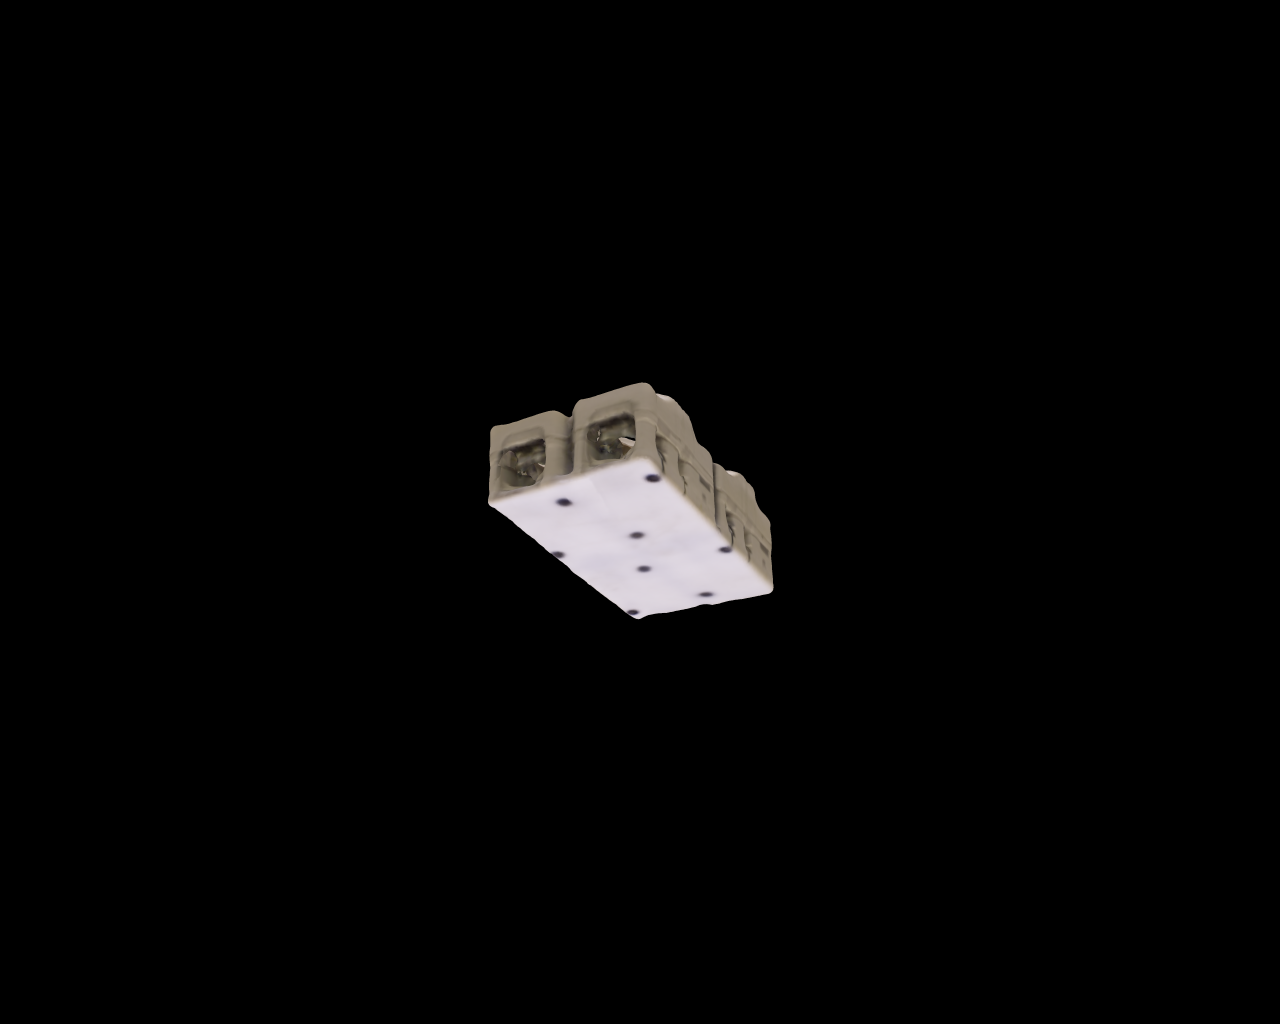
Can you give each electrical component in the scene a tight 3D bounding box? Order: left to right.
[{"bbox_3d":[0.001,-0.003,0.650,0.105,0.060,0.186,-14,-32,24],"label":"electrical component"}]
